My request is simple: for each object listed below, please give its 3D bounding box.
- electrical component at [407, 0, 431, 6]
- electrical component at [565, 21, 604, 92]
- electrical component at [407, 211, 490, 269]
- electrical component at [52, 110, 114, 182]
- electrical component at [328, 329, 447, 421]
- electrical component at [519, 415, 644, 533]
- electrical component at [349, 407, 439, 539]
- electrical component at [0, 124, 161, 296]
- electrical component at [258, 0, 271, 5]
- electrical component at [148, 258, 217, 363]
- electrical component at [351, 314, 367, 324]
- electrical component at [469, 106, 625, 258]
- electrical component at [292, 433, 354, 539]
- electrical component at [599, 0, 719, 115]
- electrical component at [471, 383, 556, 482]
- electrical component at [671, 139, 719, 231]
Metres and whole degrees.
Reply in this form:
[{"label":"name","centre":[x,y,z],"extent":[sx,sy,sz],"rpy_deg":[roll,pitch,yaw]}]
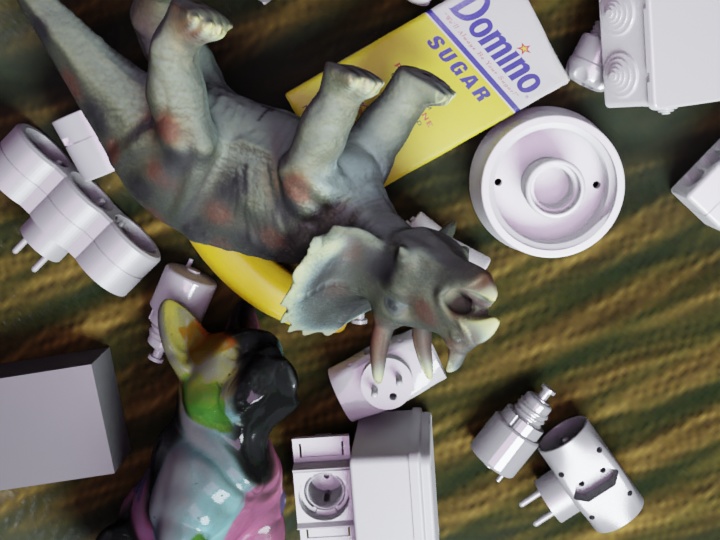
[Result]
[{"label":"electrical component","centre":[0.047,-0.216,0.738],"extent":[0.048,0.048,0.062],"rpy_deg":[43,92,-6]},{"label":"electrical component","centre":[0.170,-0.157,0.749],"extent":[0.035,0.035,0.061],"rpy_deg":[26,98,-3]},{"label":"electrical component","centre":[0.056,-0.011,0.776],"extent":[0.065,0.044,0.044],"rpy_deg":[39,99,-1]},{"label":"electrical component","centre":[-0.182,-0.093,0.761],"extent":[0.055,0.055,0.047],"rpy_deg":[-22,103,5]},{"label":"electrical component","centre":[0.019,0.077,0.771],"extent":[0.077,0.079,0.043],"rpy_deg":[-26,95,4]},{"label":"electrical component","centre":[0.157,0.162,0.802],"extent":[0.079,0.043,0.077],"rpy_deg":[-35,97,8]},{"label":"electrical component","centre":[0.026,0.166,0.774],"extent":[0.056,0.108,0.108],"rpy_deg":[-3,100,5]},{"label":"electrical component","centre":[-0.218,-0.031,0.773],"extent":[0.074,0.052,0.138],"rpy_deg":[-44,96,8]},{"label":"electrical component","centre":[-0.078,-0.268,0.722],"extent":[0.089,0.061,0.150],"rpy_deg":[-36,97,7]},{"label":"electrical component","centre":[-0.135,0.031,0.788],"extent":[0.040,0.040,0.078],"rpy_deg":[24,100,-3]},{"label":"electrical component","centre":[0.000,0.000,0.779],"extent":[0.040,0.040,0.078],"rpy_deg":[1,100,1]},{"label":"electrical component","centre":[0.133,-0.060,0.754],"extent":[0.108,0.060,0.108],"rpy_deg":[0,100,1]},{"label":"electrical component","centre":[-0.025,0.157,0.796],"extent":[0.042,0.064,0.081],"rpy_deg":[-3,100,3]},{"label":"electrical component","centre":[0.208,-0.155,0.724],"extent":[0.100,0.048,0.099],"rpy_deg":[-12,102,-32]},{"label":"electrical component","centre":[0.116,0.118,0.797],"extent":[0.040,0.040,0.078],"rpy_deg":[36,99,-5]},{"label":"electrical component","centre":[0.274,-0.052,0.759],"extent":[0.077,0.047,0.065],"rpy_deg":[42,99,-5]}]
